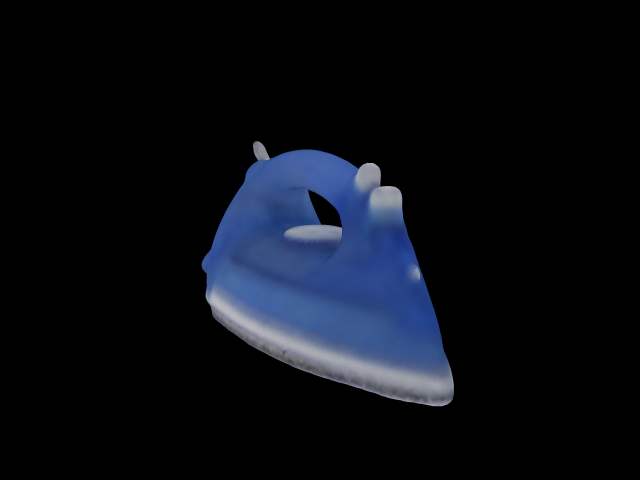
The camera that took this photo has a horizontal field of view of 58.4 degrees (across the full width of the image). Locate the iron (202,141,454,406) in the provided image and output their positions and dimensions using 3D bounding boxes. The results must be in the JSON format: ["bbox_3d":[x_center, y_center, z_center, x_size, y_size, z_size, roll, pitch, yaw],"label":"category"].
[{"bbox_3d":[0.004,0.001,0.400,0.119,0.141,0.257,-6,11,-31],"label":"iron"}]
